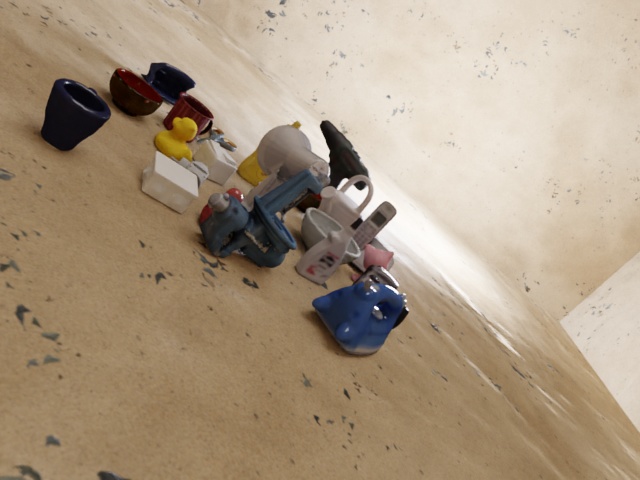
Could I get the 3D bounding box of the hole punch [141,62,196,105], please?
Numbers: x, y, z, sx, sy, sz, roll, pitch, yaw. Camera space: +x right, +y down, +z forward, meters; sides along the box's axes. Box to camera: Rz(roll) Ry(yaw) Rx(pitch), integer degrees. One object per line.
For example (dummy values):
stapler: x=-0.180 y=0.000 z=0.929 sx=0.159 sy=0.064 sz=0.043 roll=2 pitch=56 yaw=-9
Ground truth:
hole punch: x=-0.383 y=-0.410 z=1.456 sx=0.109 sy=0.091 sz=0.101 roll=28 pitch=22 yaw=-39

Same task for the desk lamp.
desk lamp: x=-0.078 y=-0.119 z=1.218 sx=0.118 sy=0.213 sz=0.202 roll=27 pitch=22 yaw=-41

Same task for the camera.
camera: x=0.136 y=0.133 z=1.279 sx=0.137 sy=0.100 sz=0.143 roll=43 pitch=17 yaw=1

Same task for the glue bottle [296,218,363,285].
glue bottle: x=0.029 y=0.016 z=1.199 sx=0.078 sy=0.173 sz=0.037 roll=29 pitch=21 yaw=-37

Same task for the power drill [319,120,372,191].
power drill: x=0.029 y=-0.205 z=1.681 sx=0.229 sy=0.208 sz=0.076 roll=44 pitch=17 yaw=5

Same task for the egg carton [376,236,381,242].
egg carton: x=0.112 y=-0.010 z=1.629 sx=0.107 sy=0.069 sz=0.150 roll=32 pitch=19 yaw=-30

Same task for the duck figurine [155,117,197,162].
duck figurine: x=-0.288 y=-0.212 z=1.193 sx=0.078 sy=0.086 sz=0.104 roll=19 pitch=29 yaw=-54

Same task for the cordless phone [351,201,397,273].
cordless phone: x=0.153 y=0.001 z=1.493 sx=0.147 sy=0.185 sz=0.094 roll=43 pitch=17 yaw=1

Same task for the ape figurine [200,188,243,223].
ape figurine: x=-0.175 y=-0.056 z=1.057 sx=0.077 sy=0.092 sz=0.076 roll=48 pitch=18 yaw=19

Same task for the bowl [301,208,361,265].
bowl: x=0.012 y=0.005 z=1.359 sx=0.168 sy=0.074 sz=0.167 roll=38 pitch=17 yaw=-14

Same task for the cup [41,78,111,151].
cup: x=-0.391 y=-0.195 z=0.903 sx=0.092 sy=0.095 sz=0.117 roll=35 pitch=18 yaw=-24

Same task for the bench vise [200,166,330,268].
bench vise: x=-0.087 y=-0.046 z=1.007 sx=0.121 sy=0.219 sz=0.208 roll=49 pitch=18 yaw=22

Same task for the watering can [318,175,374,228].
watering can: x=0.061 y=-0.086 z=1.485 sx=0.101 sy=0.194 sz=0.173 roll=47 pitch=17 yaw=14

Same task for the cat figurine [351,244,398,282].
cat figurine: x=0.141 y=0.076 z=1.399 sx=0.067 sy=0.117 sz=0.127 roll=23 pitch=26 yaw=-49

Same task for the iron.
iron: x=0.104 y=0.139 z=1.120 sx=0.259 sy=0.141 sz=0.118 roll=17 pitch=30 yaw=-55
